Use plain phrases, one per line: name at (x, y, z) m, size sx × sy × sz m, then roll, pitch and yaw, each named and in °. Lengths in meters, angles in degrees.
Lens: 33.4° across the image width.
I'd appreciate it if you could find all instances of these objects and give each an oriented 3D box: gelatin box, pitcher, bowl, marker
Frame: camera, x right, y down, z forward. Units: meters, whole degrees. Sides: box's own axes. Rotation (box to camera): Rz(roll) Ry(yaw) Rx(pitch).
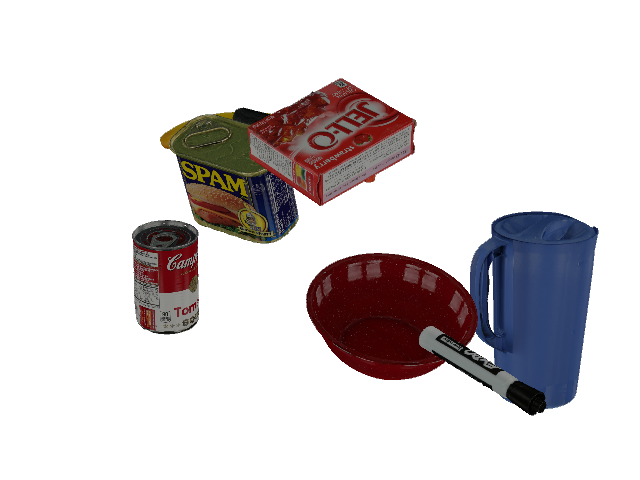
gelatin box at (0.008, -0.068, 0.711) m, size 0.089 × 0.030 × 0.073 m, roll -31°, pitch 49°, yaw -29°
pitcher at (0.275, 0.092, 1.384) m, size 0.149 × 0.243 × 0.144 m, roll 5°, pitch 19°, yaw 16°
bowl at (0.065, 0.081, 1.012) m, size 0.162 × 0.055 × 0.162 m, roll 4°, pitch 37°, yaw -3°
marker at (0.121, 0.098, 0.803) m, size 0.020 × 0.020 × 0.121 m, roll 0°, pitch 21°, yaw -41°

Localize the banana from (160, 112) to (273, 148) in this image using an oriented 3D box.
banana at (-0.094, -0.129, 1.292) m, size 0.198 × 0.037 × 0.069 m, roll 8°, pitch 40°, yaw 15°

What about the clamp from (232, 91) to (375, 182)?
clamp at (-0.010, -0.108, 1.115) m, size 0.120 × 0.039 × 0.172 m, roll -18°, pitch 37°, yaw -26°

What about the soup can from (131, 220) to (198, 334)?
soup can at (-0.162, 0.039, 1.118) m, size 0.068 × 0.102 × 0.068 m, roll 2°, pitch 25°, yaw -1°

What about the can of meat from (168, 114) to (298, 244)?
can of meat at (-0.071, -0.051, 0.910) m, size 0.102 × 0.084 × 0.057 m, roll 18°, pitch 49°, yaw 28°
